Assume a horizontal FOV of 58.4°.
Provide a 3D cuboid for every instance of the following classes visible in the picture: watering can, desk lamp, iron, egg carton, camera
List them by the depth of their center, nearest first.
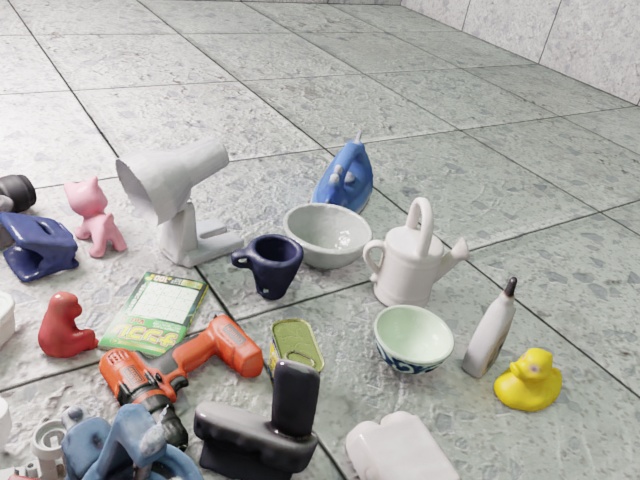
[{"bbox_3d":[0.098,0.275,0.679,0.107,0.069,0.150,-8,38,-26],"label":"egg carton"},{"bbox_3d":[-0.232,-0.067,0.968,0.204,0.213,0.117,-22,45,-39],"label":"desk lamp"},{"bbox_3d":[0.165,0.017,0.970,0.173,0.194,0.100,-7,37,-25],"label":"watering can"},{"bbox_3d":[-0.557,-0.068,0.983,0.142,0.101,0.137,28,37,25],"label":"camera"},{"bbox_3d":[0.046,-0.127,1.202,0.118,0.141,0.258,16,34,9],"label":"iron"}]

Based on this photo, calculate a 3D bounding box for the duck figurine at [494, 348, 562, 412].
[{"bbox_3d":[0.315,0.197,0.842,0.105,0.086,0.077,-3,36,-19],"label":"duck figurine"}]

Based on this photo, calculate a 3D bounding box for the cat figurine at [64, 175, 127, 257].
[{"bbox_3d":[-0.389,-0.051,0.988,0.067,0.118,0.127,-22,45,-39],"label":"cat figurine"}]

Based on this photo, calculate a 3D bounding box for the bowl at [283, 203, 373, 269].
[{"bbox_3d":[0.010,0.004,1.056,0.167,0.075,0.167,7,33,-5],"label":"bowl"}]

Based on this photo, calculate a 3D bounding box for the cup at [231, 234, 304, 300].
[{"bbox_3d":[-0.089,0.052,0.938,0.118,0.095,0.091,-4,36,-21],"label":"cup"}]

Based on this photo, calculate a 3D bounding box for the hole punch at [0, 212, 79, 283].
[{"bbox_3d":[-0.451,-0.002,0.921,0.101,0.091,0.108,-22,45,-39],"label":"hole punch"}]

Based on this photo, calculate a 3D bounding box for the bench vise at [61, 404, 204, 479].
[{"bbox_3d":[-0.197,0.221,0.541,0.207,0.220,0.122,22,35,17],"label":"bench vise"}]

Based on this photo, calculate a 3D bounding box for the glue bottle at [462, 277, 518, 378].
[{"bbox_3d":[0.263,0.125,0.856,0.037,0.173,0.078,31,39,29],"label":"glue bottle"}]

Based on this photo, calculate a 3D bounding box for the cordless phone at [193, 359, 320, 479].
[{"bbox_3d":[-0.069,0.190,0.655,0.147,0.185,0.094,14,33,6],"label":"cordless phone"}]

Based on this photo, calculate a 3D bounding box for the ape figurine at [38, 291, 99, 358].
[{"bbox_3d":[-0.346,0.111,0.781,0.076,0.092,0.077,-12,39,-30],"label":"ape figurine"}]
